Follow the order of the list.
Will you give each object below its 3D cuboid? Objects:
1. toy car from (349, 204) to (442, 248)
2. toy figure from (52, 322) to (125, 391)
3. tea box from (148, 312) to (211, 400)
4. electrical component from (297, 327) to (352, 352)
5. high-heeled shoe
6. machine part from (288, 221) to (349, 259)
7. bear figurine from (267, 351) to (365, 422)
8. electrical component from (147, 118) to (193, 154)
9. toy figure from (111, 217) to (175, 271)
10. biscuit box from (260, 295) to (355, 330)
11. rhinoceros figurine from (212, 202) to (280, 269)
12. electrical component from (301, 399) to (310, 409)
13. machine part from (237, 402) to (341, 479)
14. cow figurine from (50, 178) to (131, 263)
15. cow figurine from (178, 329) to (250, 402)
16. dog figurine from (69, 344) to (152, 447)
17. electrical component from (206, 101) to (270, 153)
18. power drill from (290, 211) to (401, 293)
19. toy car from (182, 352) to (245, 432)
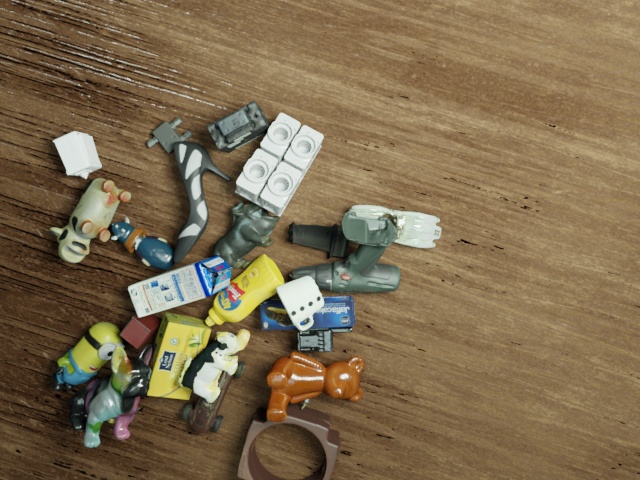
[{"bbox_3d":[0.157,-0.030,1.140,0.202,0.056,0.073,9,94,2],"label":"toy car"},{"bbox_3d":[-0.517,0.257,1.190,0.180,0.082,0.089,-38,92,8],"label":"toy figure"},{"bbox_3d":[-0.311,0.252,1.167,0.098,0.068,0.169,14,98,-27],"label":"tea box"},{"bbox_3d":[0.011,0.210,1.161,0.119,0.075,0.047,-1,93,1],"label":"electrical component"},{"bbox_3d":[-0.296,-0.085,1.146,0.145,0.086,0.248,29,85,-6],"label":"high-heeled shoe"},{"bbox_3d":[-0.002,-0.003,1.158,0.139,0.039,0.084,13,100,-10],"label":"machine part"},{"bbox_3d":[-0.005,0.302,1.112,0.196,0.132,0.120,7,109,4],"label":"bear figurine"},{"bbox_3d":[-0.329,-0.221,1.170,0.094,0.021,0.063,-36,92,5],"label":"electrical component"},{"bbox_3d":[-0.387,0.012,1.174,0.154,0.064,0.057,31,132,5],"label":"toy figure"},{"bbox_3d":[-0.026,0.157,1.164,0.203,0.059,0.062,-3,94,3],"label":"biscuit box"},{"bbox_3d":[-0.153,-0.024,1.156,0.112,0.073,0.190,41,97,10],"label":"rhinoceros figurine"},{"bbox_3d":[-0.057,0.322,1.186,0.102,0.045,0.078,17,97,1],"label":"electrical component"},{"bbox_3d":[-0.067,0.467,1.179,0.201,0.087,0.201,16,97,2],"label":"machine part"},{"bbox_3d":[-0.503,-0.042,1.155,0.127,0.085,0.195,19,81,41],"label":"cow figurine"},{"bbox_3d":[-0.222,0.249,1.134,0.098,0.068,0.167,32,82,-7],"label":"cow figurine"},{"bbox_3d":[-0.439,0.310,1.145,0.192,0.108,0.219,29,100,41],"label":"dog figurine"},{"bbox_3d":[-0.165,-0.231,1.105,0.115,0.134,0.058,-29,94,3],"label":"electrical component"},{"bbox_3d":[0.062,0.039,1.096,0.232,0.086,0.207,8,134,-5],"label":"power drill"},{"bbox_3d":[-0.236,0.335,1.195,0.089,0.053,0.202,24,96,4],"label":"toy car"}]
